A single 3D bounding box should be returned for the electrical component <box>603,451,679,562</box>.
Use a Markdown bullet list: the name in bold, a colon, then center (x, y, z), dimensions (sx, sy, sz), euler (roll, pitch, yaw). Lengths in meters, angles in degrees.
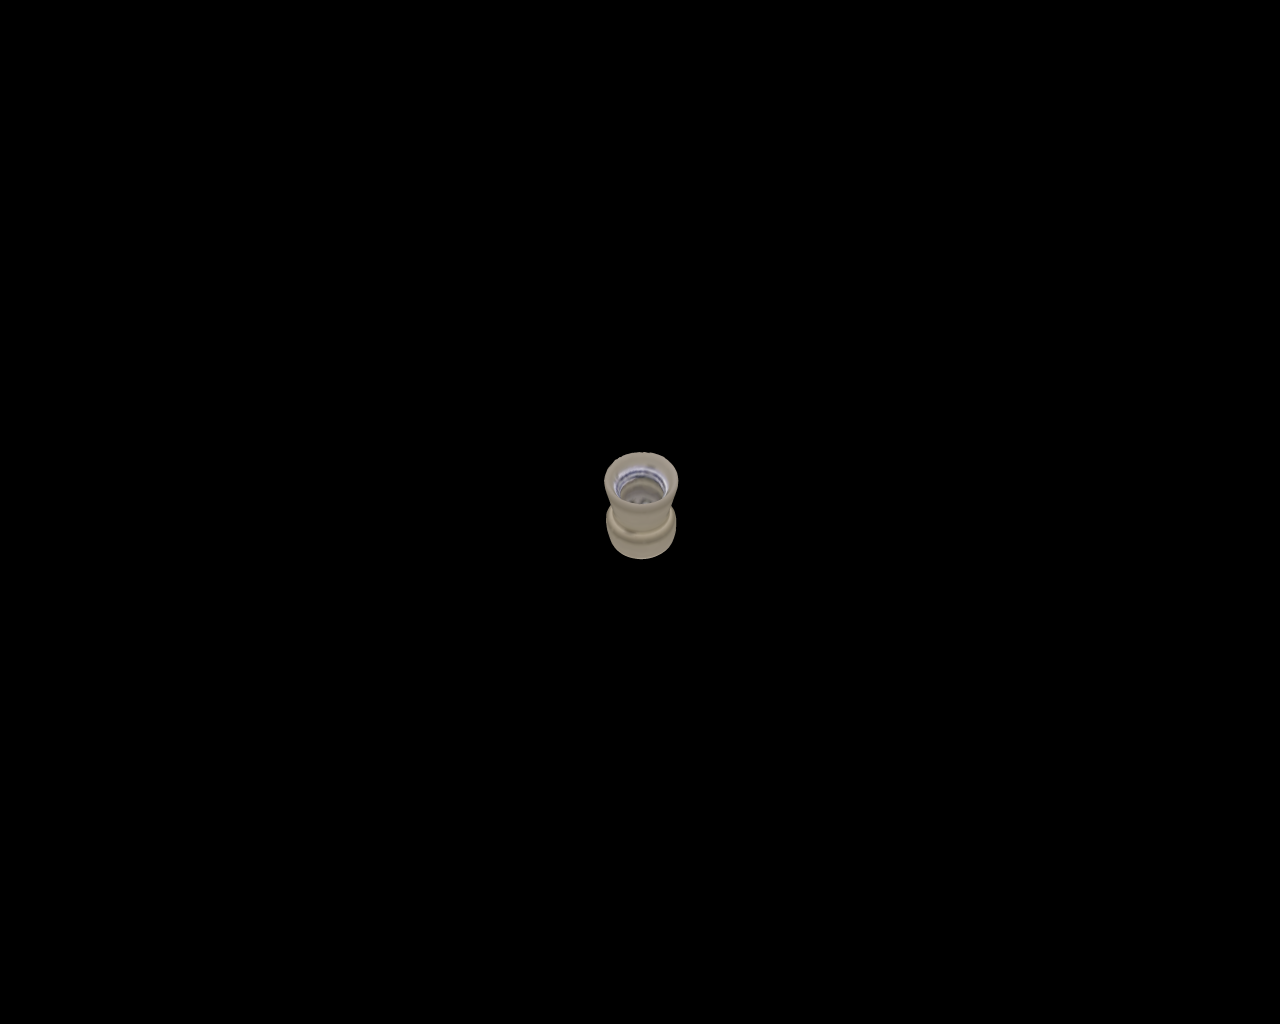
- **electrical component**: center (0.001, -0.003, 0.650), dimensions (0.045, 0.045, 0.055), euler (0, -40, 0)
